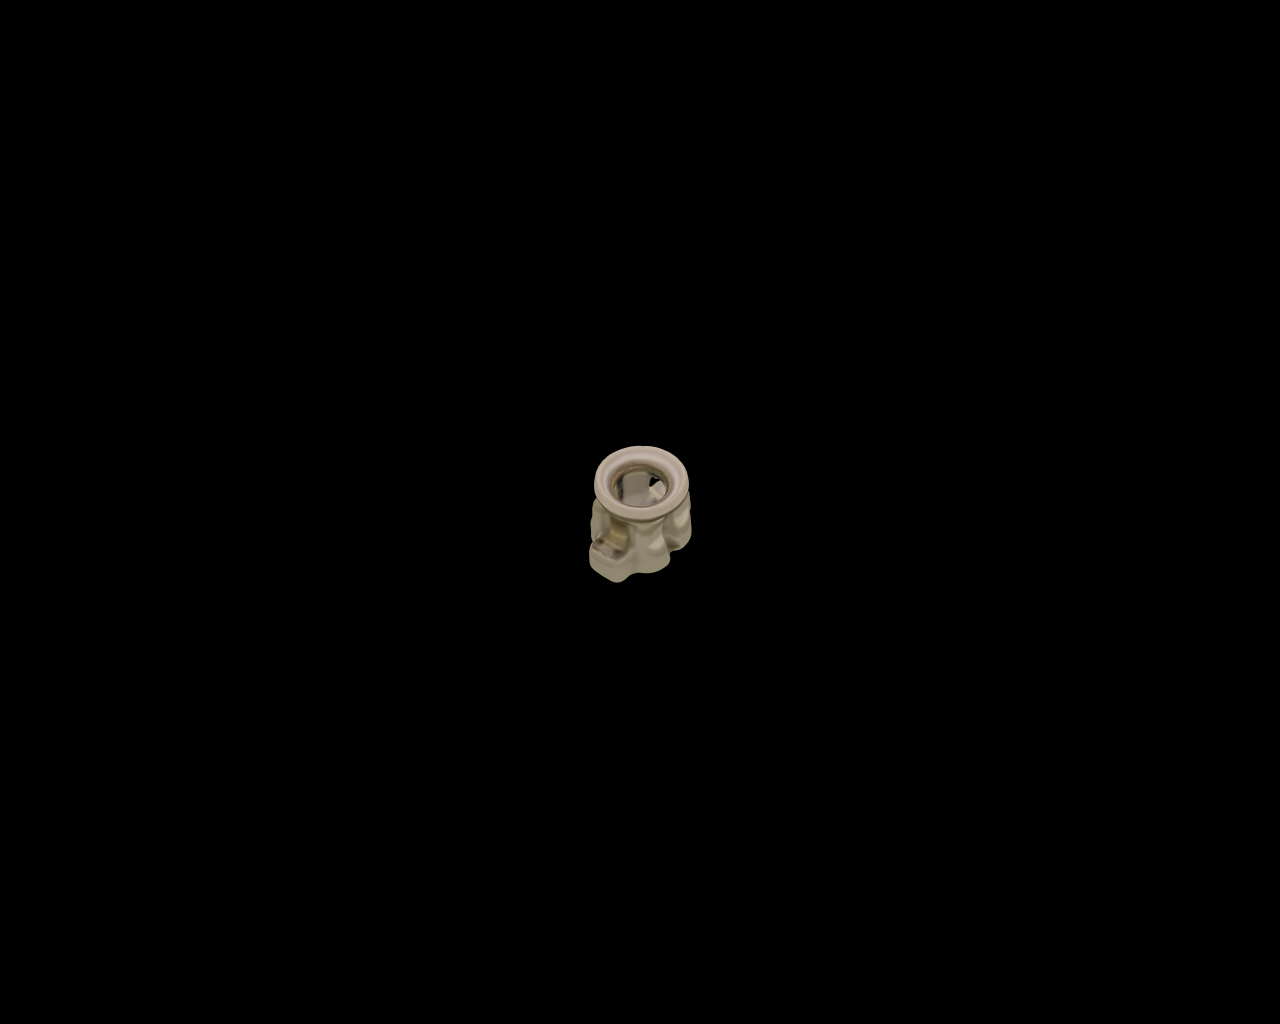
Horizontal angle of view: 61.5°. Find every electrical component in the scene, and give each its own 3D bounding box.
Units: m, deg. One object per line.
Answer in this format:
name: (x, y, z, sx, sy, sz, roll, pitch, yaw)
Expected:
electrical component: (0.001, -0.003, 0.650, 0.058, 0.056, 0.078, 30, 54, 24)
